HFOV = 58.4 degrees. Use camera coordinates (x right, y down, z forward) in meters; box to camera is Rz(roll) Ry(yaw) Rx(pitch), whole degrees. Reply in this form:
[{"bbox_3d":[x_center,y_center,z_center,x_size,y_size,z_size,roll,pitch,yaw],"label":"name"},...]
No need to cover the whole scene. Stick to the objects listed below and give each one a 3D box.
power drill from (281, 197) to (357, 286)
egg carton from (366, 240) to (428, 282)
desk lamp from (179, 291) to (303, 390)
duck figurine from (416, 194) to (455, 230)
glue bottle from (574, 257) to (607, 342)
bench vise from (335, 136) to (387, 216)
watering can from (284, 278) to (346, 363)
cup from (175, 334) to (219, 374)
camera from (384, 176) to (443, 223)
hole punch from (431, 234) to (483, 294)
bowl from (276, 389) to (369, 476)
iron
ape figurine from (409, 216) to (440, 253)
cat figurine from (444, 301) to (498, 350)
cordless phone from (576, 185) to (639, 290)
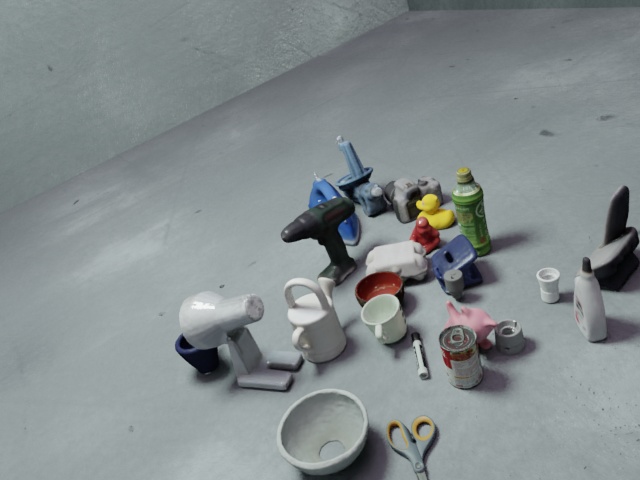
[{"bbox_3d":[0.013,0.005,1.415,0.075,0.209,0.230,12,43,41],"label":"power drill"},{"bbox_3d":[0.183,0.058,1.374,0.150,0.069,0.107,-11,32,12],"label":"egg carton"},{"bbox_3d":[-0.167,0.200,1.201,0.202,0.214,0.118,-2,35,25],"label":"desk lamp"},{"bbox_3d":[0.301,-0.080,1.511,0.104,0.086,0.078,6,39,35],"label":"duck figurine"},{"bbox_3d":[0.488,0.100,1.044,0.037,0.173,0.078,-16,31,5],"label":"glue bottle"},{"bbox_3d":[0.120,-0.193,1.657,0.206,0.220,0.122,18,47,45],"label":"bench vise"},{"bbox_3d":[-0.016,0.152,1.213,0.100,0.194,0.173,-12,32,12],"label":"watering can"},{"bbox_3d":[-0.264,0.245,1.297,0.091,0.095,0.118,-9,33,17],"label":"cup"},{"bbox_3d":[0.250,-0.135,1.612,0.143,0.101,0.136,-27,32,-13],"label":"camera"},{"bbox_3d":[0.304,0.053,1.297,0.101,0.091,0.108,-18,31,1],"label":"hole punch"},{"bbox_3d":[0.012,0.349,1.006,0.167,0.075,0.167,-14,32,9],"label":"bowl"},{"bbox_3d":[0.038,-0.096,1.624,0.119,0.142,0.257,-24,32,-9],"label":"iron"},{"bbox_3d":[0.258,-0.017,1.429,0.077,0.092,0.076,-8,33,17],"label":"ape figurine"},{"bbox_3d":[0.287,0.162,1.108,0.067,0.118,0.127,-28,32,-14],"label":"cat figurine"},{"bbox_3d":[0.578,-0.007,1.152,0.093,0.185,0.148,15,45,42],"label":"cordless phone"}]
